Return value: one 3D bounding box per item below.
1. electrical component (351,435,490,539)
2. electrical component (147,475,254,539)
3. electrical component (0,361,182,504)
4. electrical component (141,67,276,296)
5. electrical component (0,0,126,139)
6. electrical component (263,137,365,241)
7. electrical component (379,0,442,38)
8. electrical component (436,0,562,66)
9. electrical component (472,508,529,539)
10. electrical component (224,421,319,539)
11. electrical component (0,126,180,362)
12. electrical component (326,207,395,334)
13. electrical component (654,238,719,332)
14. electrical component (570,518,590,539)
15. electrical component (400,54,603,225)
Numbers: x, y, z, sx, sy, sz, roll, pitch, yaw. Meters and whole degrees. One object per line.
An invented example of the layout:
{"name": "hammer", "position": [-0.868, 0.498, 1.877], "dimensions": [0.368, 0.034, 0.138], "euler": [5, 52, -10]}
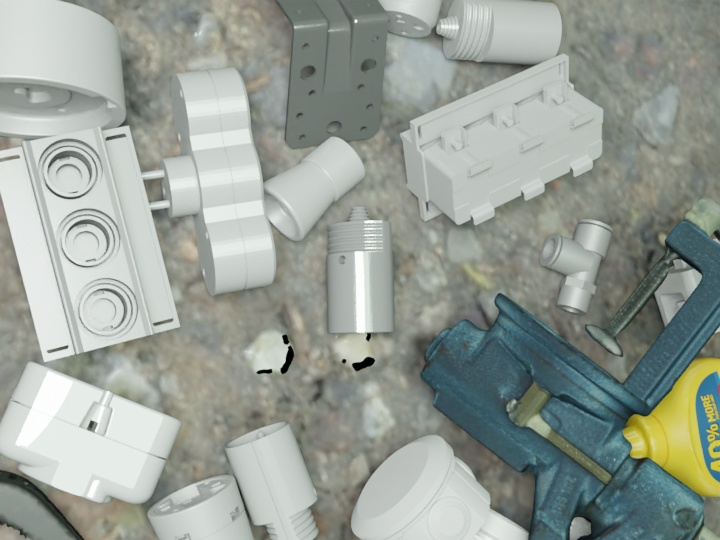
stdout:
{"name": "electrical component", "position": [0.038, 0.147, 0.674], "dimensions": [0.051, 0.080, 0.080], "euler": [45, 74, -14]}
{"name": "electrical component", "position": [-0.093, 0.156, 0.645], "dimensions": [0.055, 0.055, 0.047], "euler": [-22, 96, -18]}
{"name": "electrical component", "position": [-0.161, 0.098, 0.628], "dimensions": [0.095, 0.054, 0.059], "euler": [24, 79, -14]}
{"name": "electrical component", "position": [-0.101, -0.052, 0.659], "dimensions": [0.074, 0.052, 0.138], "euler": [-10, 89, -18]}
{"name": "electrical component", "position": [-0.188, -0.119, 0.612], "dimensions": [0.108, 0.108, 0.060], "euler": [2, 79, -17]}
{"name": "electrical component", "position": [-0.029, -0.055, 0.689], "dimensions": [0.065, 0.044, 0.044], "euler": [-41, 98, -21]}
{"name": "electrical component", "position": [0.035, -0.189, 0.718], "dimensions": [0.045, 0.045, 0.055], "euler": [17, 81, -16]}
{"name": "electrical component", "position": [0.091, -0.163, 0.734], "dimensions": [0.081, 0.043, 0.043], "euler": [0, 86, -18]}
{"name": "electrical component", "position": [0.079, 0.185, 0.702], "dimensions": [0.066, 0.048, 0.055], "euler": [31, 85, -13]}
{"name": "electrical component", "position": [-0.050, 0.139, 0.665], "dimensions": [0.043, 0.043, 0.081], "euler": [-21, 92, -18]}
{"name": "electrical component", "position": [-0.161, -0.015, 0.632], "dimensions": [0.079, 0.063, 0.121], "euler": [-14, 90, -18]}
{"name": "electrical component", "position": [0.000, 0.000, 0.692], "dimensions": [0.043, 0.043, 0.081], "euler": [0, 85, -18]}
{"name": "electrical component", "position": [0.260, 0.007, 0.770], "dimensions": [0.089, 0.050, 0.055], "euler": [-19, 92, -18]}
{"name": "electrical component", "position": [0.133, 0.186, 0.724], "dimensions": [0.035, 0.035, 0.061], "euler": [27, 81, -14]}
{"name": "electrical component", "position": [0.096, -0.081, 0.712], "dimensions": [0.121, 0.063, 0.078], "euler": [-26, 134, -18]}
